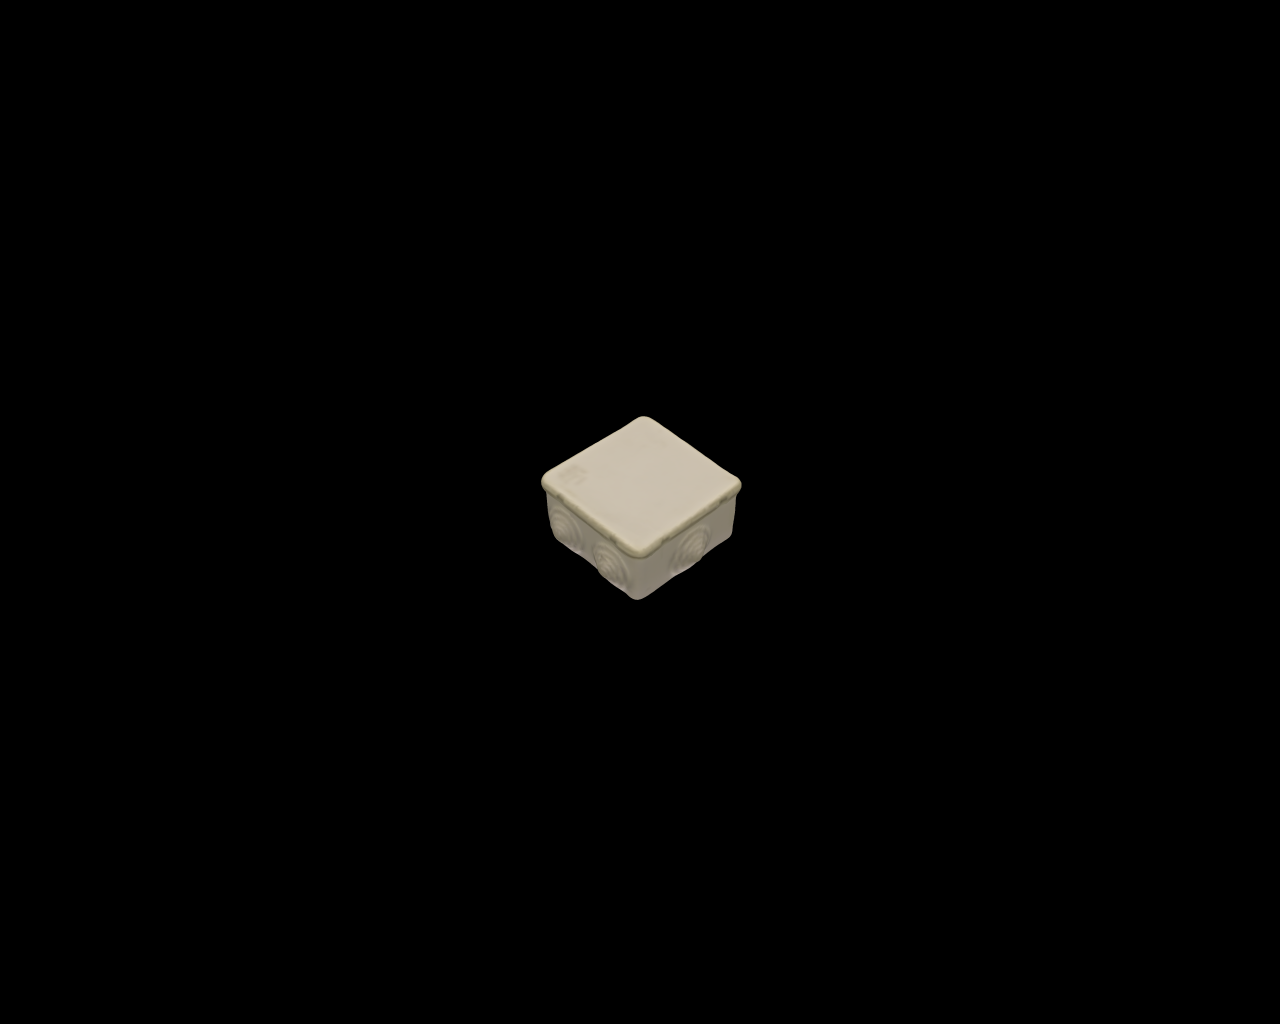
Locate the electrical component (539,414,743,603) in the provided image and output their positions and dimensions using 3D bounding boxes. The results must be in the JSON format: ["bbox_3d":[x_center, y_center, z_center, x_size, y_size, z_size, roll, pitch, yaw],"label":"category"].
[{"bbox_3d":[0.001,-0.003,0.650,0.100,0.048,0.100,-33,54,-29],"label":"electrical component"}]
